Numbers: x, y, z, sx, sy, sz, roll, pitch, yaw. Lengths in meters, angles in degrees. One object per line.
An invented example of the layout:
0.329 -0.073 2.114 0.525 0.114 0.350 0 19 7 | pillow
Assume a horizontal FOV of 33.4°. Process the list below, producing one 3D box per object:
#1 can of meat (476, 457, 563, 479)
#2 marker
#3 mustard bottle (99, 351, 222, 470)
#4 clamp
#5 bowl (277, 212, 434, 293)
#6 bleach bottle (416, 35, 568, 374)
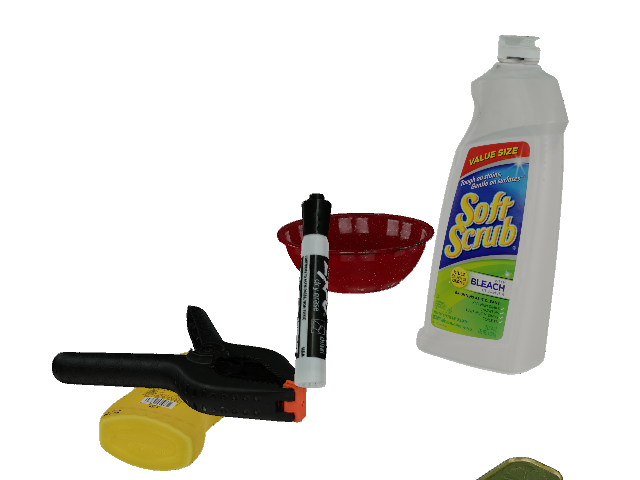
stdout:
0.155 0.243 0.888 0.101 0.084 0.058 -22 27 -37 | can of meat
-0.004 0.029 0.652 0.020 0.121 0.020 2 -19 0 | marker
-0.140 0.158 1.072 0.096 0.058 0.191 7 20 12 | mustard bottle
-0.090 0.101 0.874 0.210 0.036 0.164 11 20 31 | clamp
0.037 0.015 1.096 0.162 0.055 0.162 -2 14 0 | bowl
0.134 -0.030 0.820 0.103 0.251 0.067 13 16 37 | bleach bottle
